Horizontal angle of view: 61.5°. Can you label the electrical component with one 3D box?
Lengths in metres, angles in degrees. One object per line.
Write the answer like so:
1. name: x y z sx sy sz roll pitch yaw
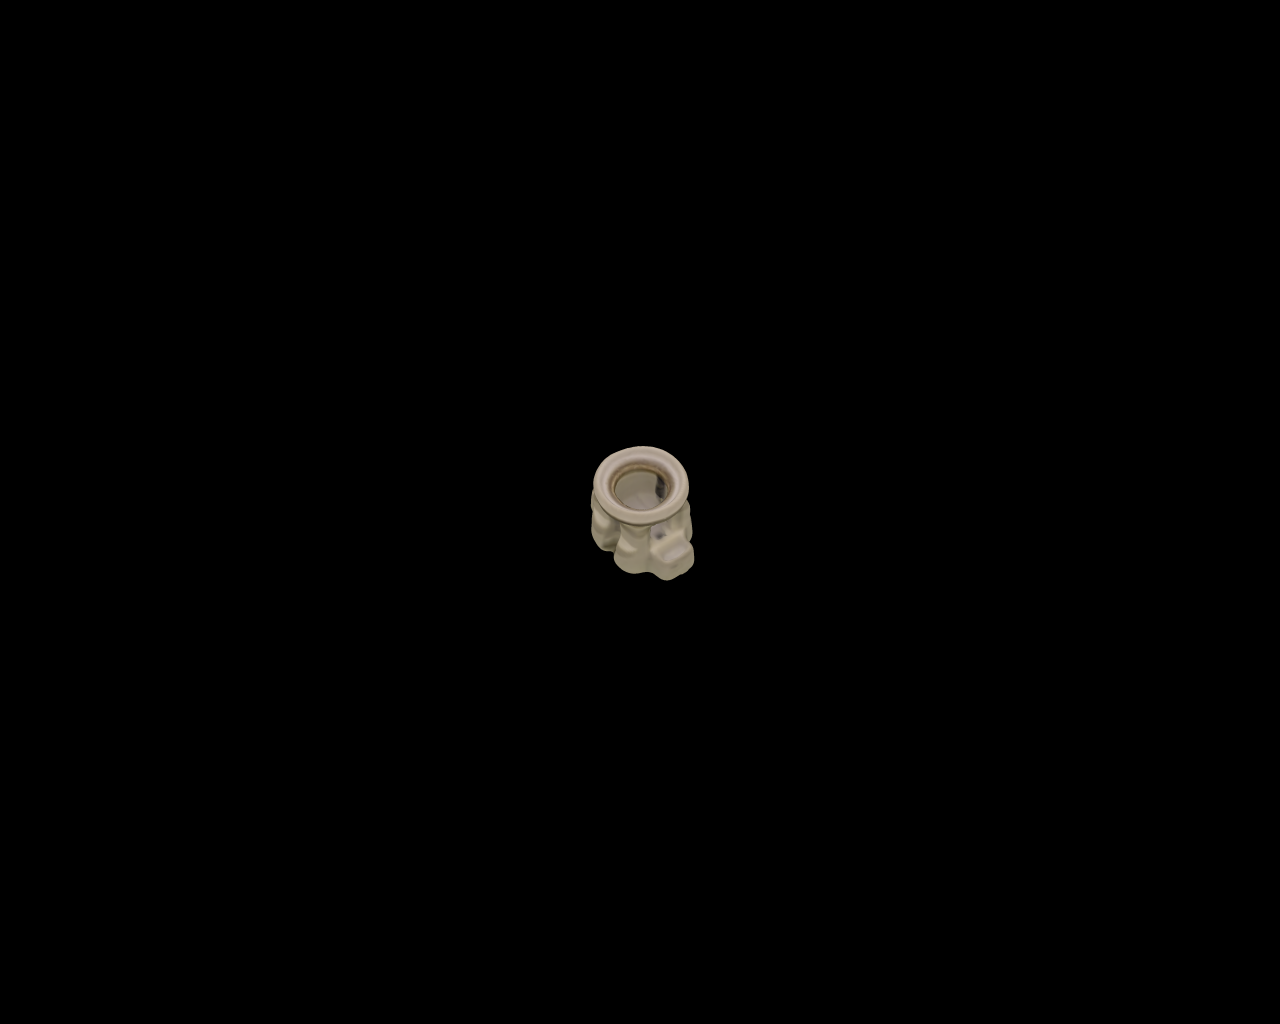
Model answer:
1. electrical component: 0.001 -0.003 0.650 0.058 0.078 0.056 -32 -32 -22
